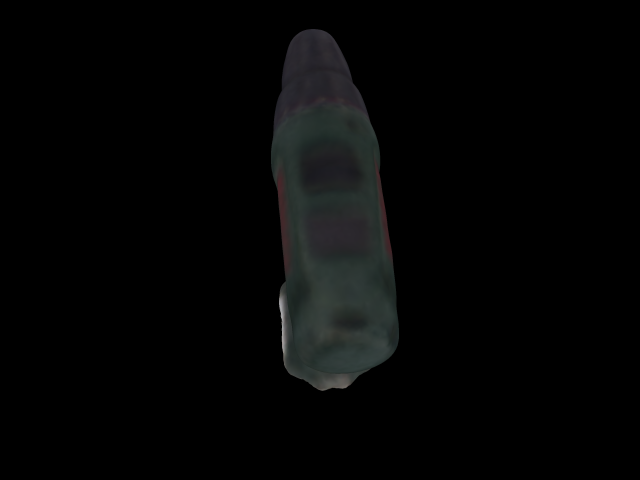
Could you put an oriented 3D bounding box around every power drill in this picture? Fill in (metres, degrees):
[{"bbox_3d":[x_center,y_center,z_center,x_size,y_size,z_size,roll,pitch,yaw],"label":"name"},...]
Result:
[{"bbox_3d":[0.004,0.001,0.400,0.075,0.208,0.229,-5,50,-4],"label":"power drill"}]
